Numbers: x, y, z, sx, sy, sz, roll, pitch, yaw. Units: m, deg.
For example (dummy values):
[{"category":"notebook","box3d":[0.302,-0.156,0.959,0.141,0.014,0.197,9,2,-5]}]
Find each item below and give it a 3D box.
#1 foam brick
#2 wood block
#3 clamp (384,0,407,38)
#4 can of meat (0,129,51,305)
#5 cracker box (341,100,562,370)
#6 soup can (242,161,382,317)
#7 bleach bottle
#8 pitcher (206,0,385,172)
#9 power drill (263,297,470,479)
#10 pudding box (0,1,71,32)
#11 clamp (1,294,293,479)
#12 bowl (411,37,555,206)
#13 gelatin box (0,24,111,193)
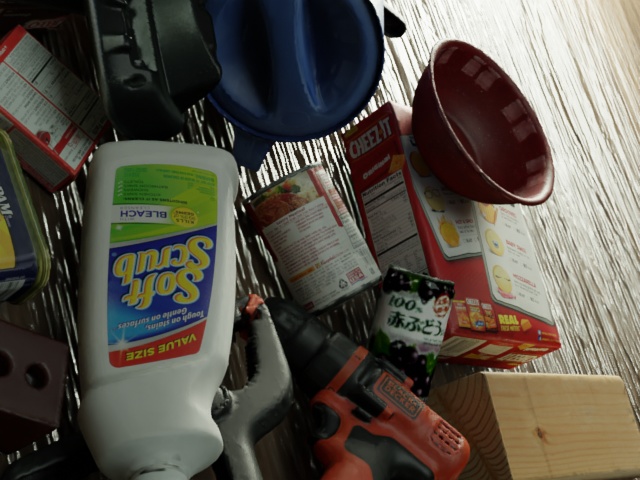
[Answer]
[{"category":"foam brick","box3d":[-0.183,0.074,0.570,0.078,0.051,0.053,26,49,-35]},{"category":"wood block","box3d":[0.172,0.164,0.875,0.205,0.090,0.091,9,61,-45]},{"category":"clamp","box3d":[0.007,-0.241,0.997,0.171,0.039,0.120,49,33,-7]},{"category":"can of meat","box3d":[-0.209,-0.010,0.592,0.083,0.058,0.102,-8,72,-48]},{"category":"cracker box","box3d":[0.113,0.001,0.932,0.163,0.072,0.214,11,58,-45]},{"category":"soup can","box3d":[-0.005,0.001,0.801,0.068,0.069,0.102,-26,87,-52]},{"category":"bleach bottle","box3d":[-0.089,0.048,0.623,0.102,0.068,0.251,4,45,-15]},{"category":"pitcher","box3d":[-0.015,-0.165,0.826,0.145,0.149,0.242,63,16,-18]},{"category":"power drill","box3d":[-0.005,0.138,0.703,0.184,0.057,0.187,38,44,5]},{"category":"pudding box","box3d":[-0.224,-0.184,0.704,0.113,0.039,0.090,-17,80,-53]},{"category":"clamp","box3d":[-0.063,0.111,0.635,0.164,0.036,0.209,24,40,9]},{"category":"bowl","box3d":[0.128,-0.089,0.903,0.161,0.055,0.162,29,45,-34]},{"category":"gelatin box","box3d":[-0.183,-0.084,0.691,0.089,0.030,0.073,43,39,-21]}]
